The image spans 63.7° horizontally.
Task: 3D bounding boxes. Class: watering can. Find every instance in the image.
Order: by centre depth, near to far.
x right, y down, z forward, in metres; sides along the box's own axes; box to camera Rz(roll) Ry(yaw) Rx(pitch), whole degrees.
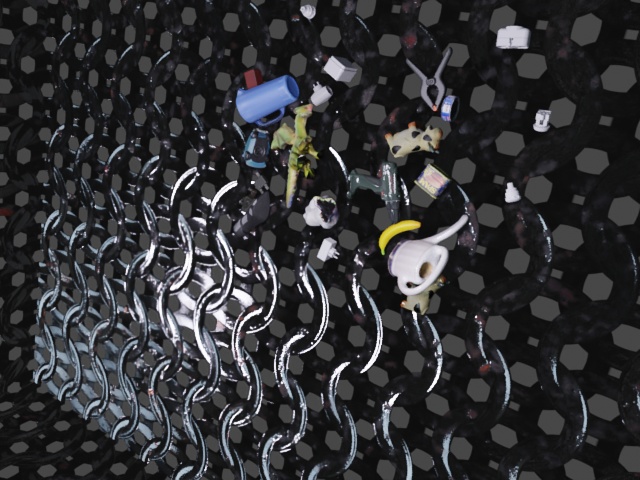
[{"bbox_3d":[0.372,0.043,1.820,0.351,0.102,0.225,-54,32,-15],"label":"watering can"}]

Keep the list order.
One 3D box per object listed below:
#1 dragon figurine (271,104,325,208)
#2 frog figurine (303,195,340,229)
[{"bbox_3d":[-0.115,-0.359,2.095,0.246,0.122,0.404,44,116,37],"label":"dragon figurine"},{"bbox_3d":[0.006,-0.104,2.057,0.138,0.124,0.157,50,155,5],"label":"frog figurine"}]
